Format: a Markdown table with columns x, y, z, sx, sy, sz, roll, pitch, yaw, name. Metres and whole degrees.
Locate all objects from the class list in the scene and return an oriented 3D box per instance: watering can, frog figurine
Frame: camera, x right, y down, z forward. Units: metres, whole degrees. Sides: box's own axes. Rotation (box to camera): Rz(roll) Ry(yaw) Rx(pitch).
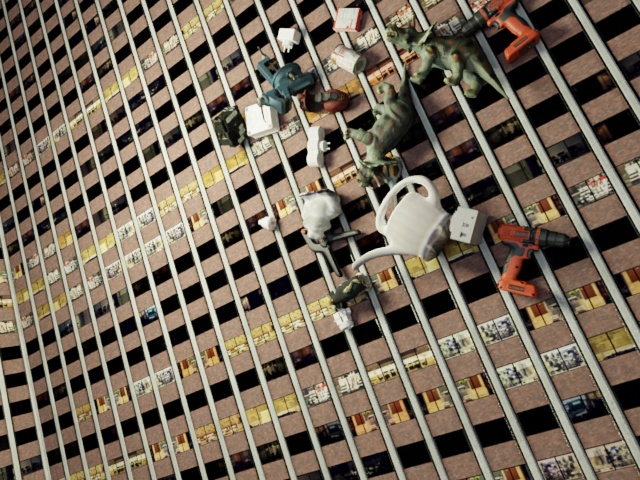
| x | y | z | sx | sy | sz | roll | pitch | yaw | name |
| --- | --- | --- | --- | --- | --- | --- | --- | --- | --- |
| 0.250 | -0.014 | 1.496 | 0.226 | 0.345 | 0.104 | 35 | 12 | 25 | watering can |
| 0.005 | -0.084 | 1.677 | 0.137 | 0.159 | 0.123 | -8 | 5 | 13 | frog figurine |
